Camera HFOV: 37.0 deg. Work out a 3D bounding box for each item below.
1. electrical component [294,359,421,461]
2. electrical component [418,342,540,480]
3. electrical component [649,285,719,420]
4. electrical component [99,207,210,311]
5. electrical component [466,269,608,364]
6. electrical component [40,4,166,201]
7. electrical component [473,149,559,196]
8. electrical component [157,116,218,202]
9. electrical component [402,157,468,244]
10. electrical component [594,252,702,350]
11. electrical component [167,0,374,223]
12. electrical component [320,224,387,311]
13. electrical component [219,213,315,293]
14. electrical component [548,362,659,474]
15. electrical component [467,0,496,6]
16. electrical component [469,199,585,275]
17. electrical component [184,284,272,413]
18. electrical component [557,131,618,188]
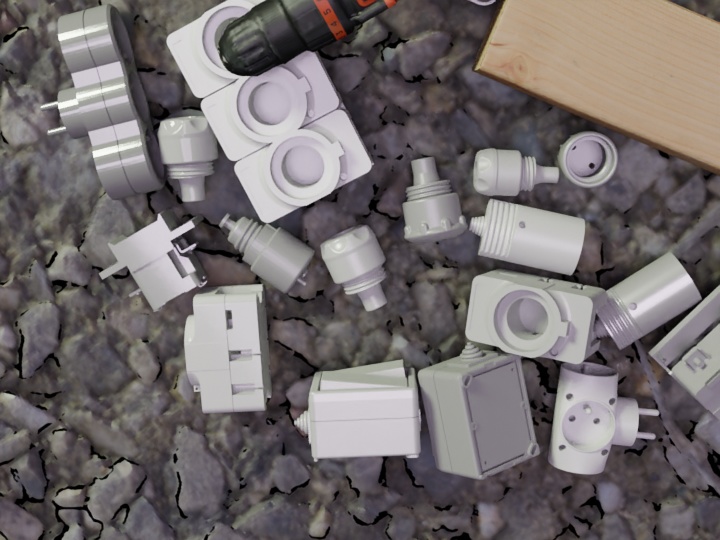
[{"bbox_3d":[-0.003,0.105,0.819,0.096,0.061,0.061,-3,100,2],"label":"electrical component"},{"bbox_3d":[0.085,0.100,0.809,0.062,0.061,0.096,-16,98,-33],"label":"electrical component"},{"bbox_3d":[0.286,0.047,0.792,0.121,0.063,0.079,-46,119,8],"label":"electrical component"},{"bbox_3d":[-0.150,-0.007,0.815,0.081,0.042,0.063,-29,99,7],"label":"electrical component"},{"bbox_3d":[0.128,0.033,0.789,0.089,0.056,0.050,12,101,24],"label":"electrical component"},{"bbox_3d":[-0.198,-0.118,0.791,0.074,0.052,0.138,-14,99,4],"label":"electrical component"},{"bbox_3d":[0.116,-0.072,0.798,0.061,0.035,0.035,2,100,-2],"label":"electrical component"},{"bbox_3d":[-0.127,-0.082,0.800,0.043,0.043,0.062,-4,101,3],"label":"electrical component"},{"bbox_3d":[0.052,-0.052,0.799,0.048,0.048,0.062,-11,92,4],"label":"electrical component"},{"bbox_3d":[0.209,0.026,0.807,0.081,0.043,0.043,-33,97,7],"label":"electrical component"},{"bbox_3d":[-0.063,-0.121,0.781,0.089,0.061,0.150,-27,98,6],"label":"electrical component"},{"bbox_3d":[0.000,0.000,0.810,0.043,0.043,0.062,-24,99,6],"label":"electrical component"},{"bbox_3d":[-0.071,-0.016,0.811,0.078,0.040,0.040,34,99,-4],"label":"electrical component"},{"bbox_3d":[0.188,0.114,0.823,0.079,0.044,0.077,6,100,0],"label":"electrical component"},{"bbox_3d":[0.058,-0.242,0.758,0.113,0.057,0.078,22,100,-2],"label":"electrical component"},{"bbox_3d":[0.122,-0.026,0.801,0.081,0.043,0.043,12,100,0],"label":"electrical component"},{"bbox_3d":[-0.101,0.060,0.820,0.056,0.050,0.089,-3,100,2],"label":"electrical component"},{"bbox_3d":[0.165,-0.082,0.788,0.040,0.046,0.040,0,100,2],"label":"electrical component"}]
